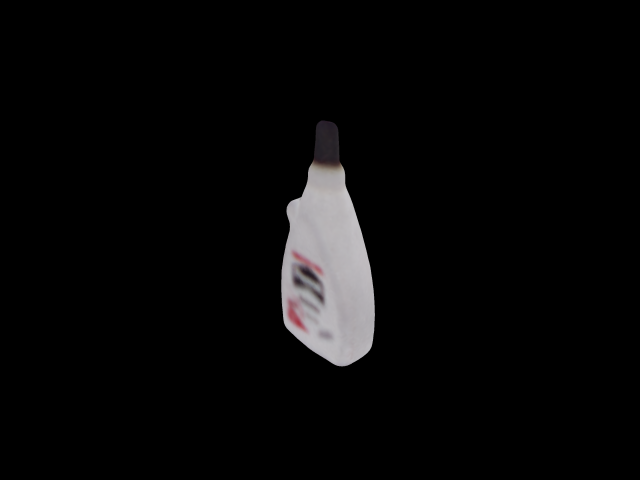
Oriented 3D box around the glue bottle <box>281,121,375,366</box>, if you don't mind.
[{"bbox_3d":[0.004,0.001,0.400,0.037,0.173,0.077,-25,37,-38],"label":"glue bottle"}]
